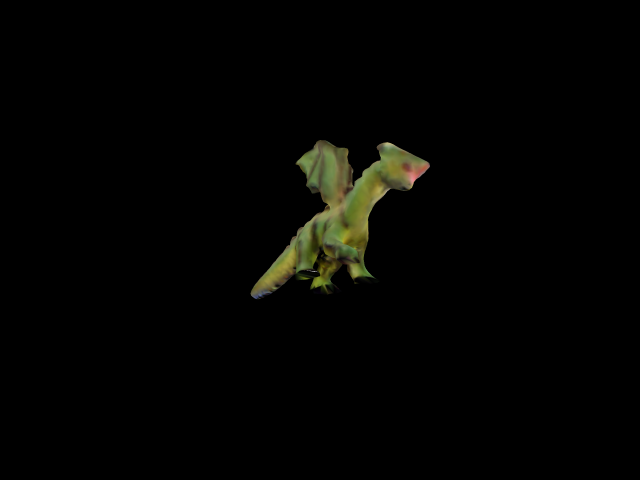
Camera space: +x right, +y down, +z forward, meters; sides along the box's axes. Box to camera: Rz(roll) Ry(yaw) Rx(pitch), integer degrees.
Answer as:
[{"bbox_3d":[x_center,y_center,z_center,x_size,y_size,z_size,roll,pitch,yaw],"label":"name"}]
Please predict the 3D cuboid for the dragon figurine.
[{"bbox_3d":[0.003,-0.043,0.850,0.121,0.246,0.407,17,-24,-42],"label":"dragon figurine"}]
